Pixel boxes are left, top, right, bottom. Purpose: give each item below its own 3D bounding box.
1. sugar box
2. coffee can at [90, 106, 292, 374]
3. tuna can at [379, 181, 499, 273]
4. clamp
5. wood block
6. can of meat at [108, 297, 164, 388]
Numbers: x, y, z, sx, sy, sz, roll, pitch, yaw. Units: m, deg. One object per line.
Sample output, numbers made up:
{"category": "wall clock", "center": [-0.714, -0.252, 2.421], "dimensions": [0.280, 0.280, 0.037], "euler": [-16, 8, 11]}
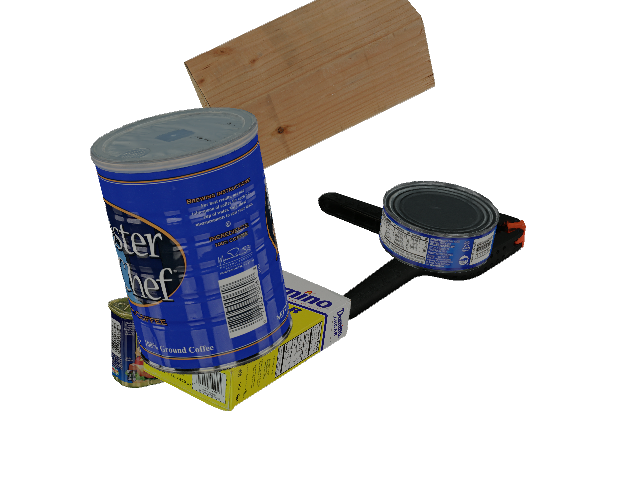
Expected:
{"category": "sugar box", "center": [-0.059, 0.079, 0.921], "dimensions": [0.093, 0.048, 0.175], "euler": [22, 31, 27]}
{"category": "coffee can", "center": [-0.078, -0.002, 0.672], "dimensions": [0.103, 0.140, 0.103], "euler": [-8, 22, 3]}
{"category": "tuna can", "center": [0.087, -0.011, 0.788], "dimensions": [0.086, 0.034, 0.086], "euler": [5, 29, -3]}
{"category": "clamp", "center": [0.100, 0.011, 1.064], "dimensions": [0.210, 0.164, 0.036], "euler": [-1, -42, 4]}
{"category": "wood block", "center": [-0.008, -0.155, 0.998], "dimensions": [0.206, 0.090, 0.091], "euler": [-26, -40, -6]}
{"category": "can of meat", "center": [-0.175, 0.105, 1.147], "dimensions": [0.101, 0.084, 0.058], "euler": [-9, 19, -35]}
